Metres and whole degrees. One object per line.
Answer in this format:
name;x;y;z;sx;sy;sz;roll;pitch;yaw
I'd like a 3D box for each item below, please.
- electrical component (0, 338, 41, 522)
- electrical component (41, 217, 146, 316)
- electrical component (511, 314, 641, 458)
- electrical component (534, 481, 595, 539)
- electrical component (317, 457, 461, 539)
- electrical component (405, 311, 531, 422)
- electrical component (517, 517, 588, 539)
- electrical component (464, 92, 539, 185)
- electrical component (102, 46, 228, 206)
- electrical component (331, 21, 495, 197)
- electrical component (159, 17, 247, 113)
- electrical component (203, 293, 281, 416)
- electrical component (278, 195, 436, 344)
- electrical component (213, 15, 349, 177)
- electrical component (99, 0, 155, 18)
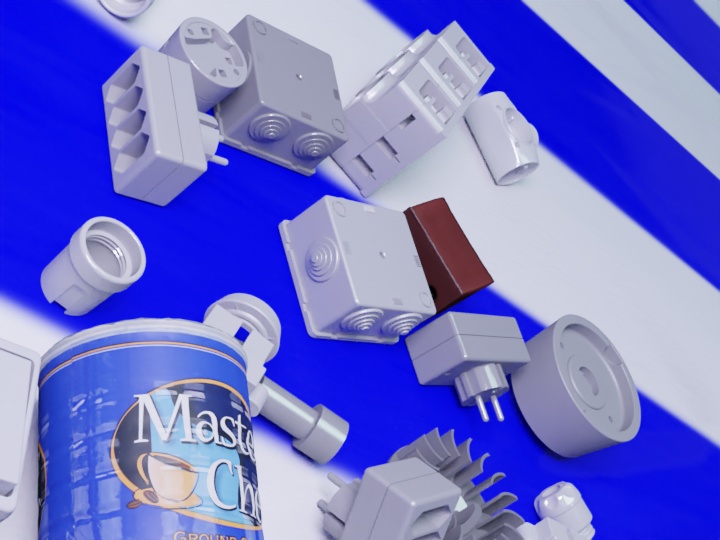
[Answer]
electrical component;-0.180;0.073;0.461;0.062;0.061;0.096;28;44;-34
electrical component;-0.144;-0.001;0.577;0.040;0.046;0.040;30;42;-32
electrical component;0.165;0.096;0.854;0.108;0.060;0.108;30;42;-32
electrical component;0.156;0.189;0.793;0.061;0.035;0.035;59;35;0
electrical component;0.005;0.146;0.621;0.076;0.083;0.047;31;19;36
electrical component;0.086;0.076;0.788;0.083;0.047;0.075;7;57;-47
electrical component;0.137;0.209;0.740;0.066;0.048;0.055;31;30;-31
electrical component;0.144;-0.124;1.020;0.079;0.044;0.077;-4;65;-51
electrical component;-0.115;-0.085;0.678;0.076;0.047;0.083;16;51;-43
electrical component;0.039;-0.136;0.865;0.061;0.089;0.150;49;35;-10
electrical component;-0.112;-0.133;0.721;0.055;0.047;0.055;30;42;-32
electrical component;-0.075;0.046;0.621;0.066;0.048;0.055;36;40;-6
electrical component;0.000;0.000;0.745;0.100;0.048;0.099;9;56;-47
electrical component;-0.059;-0.127;0.778;0.100;0.048;0.099;18;49;-41
electrical component;-0.153;-0.198;0.732;0.040;0.040;0.046;45;30;-16
